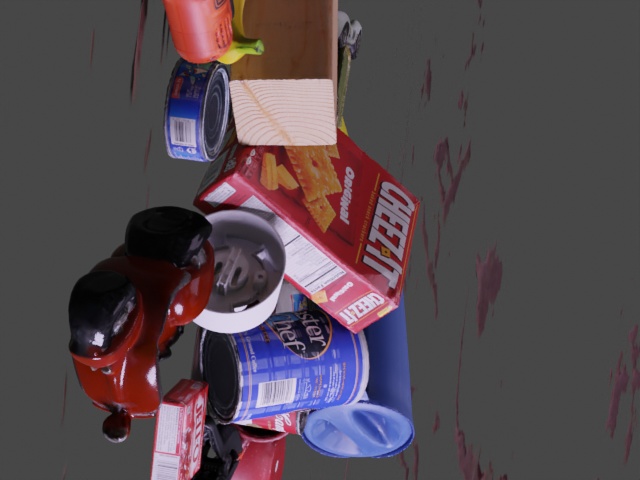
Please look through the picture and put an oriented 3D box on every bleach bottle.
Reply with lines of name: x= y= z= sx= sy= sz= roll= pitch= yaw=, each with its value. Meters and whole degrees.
bleach bottle: x=-0.049 y=0.101 z=1.319 sx=0.250 sy=0.068 sz=0.102 roll=13 pitch=82 yaw=-79

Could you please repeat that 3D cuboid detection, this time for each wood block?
wood block: x=-0.030 y=-0.195 z=0.977 sx=0.091 sy=0.090 sz=0.206 roll=86 pitch=5 yaw=-57

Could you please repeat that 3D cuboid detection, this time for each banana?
banana: x=-0.069 y=-0.212 z=0.907 sx=0.037 sy=0.070 sz=0.197 roll=59 pitch=26 yaw=-47

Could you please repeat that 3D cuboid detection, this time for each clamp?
clamp: x=-0.116 y=0.242 z=1.105 sx=0.171 sy=0.039 sz=0.120 roll=48 pitch=62 yaw=-74

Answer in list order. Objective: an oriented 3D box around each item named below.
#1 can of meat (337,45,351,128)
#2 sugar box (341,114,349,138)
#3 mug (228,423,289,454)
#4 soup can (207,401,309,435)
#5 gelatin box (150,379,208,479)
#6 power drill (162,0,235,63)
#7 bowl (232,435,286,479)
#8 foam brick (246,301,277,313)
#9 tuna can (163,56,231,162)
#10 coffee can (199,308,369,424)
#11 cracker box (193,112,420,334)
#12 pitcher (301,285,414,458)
can of meat: x=-0.015 y=-0.174 z=1.219 sx=0.057 sy=0.084 sz=0.102 roll=54 pitch=44 yaw=-77
sugar box: x=0.012 y=-0.132 z=1.342 sx=0.093 sy=0.048 sz=0.176 roll=-88 pitch=165 yaw=-65
mug: x=-0.067 y=0.192 z=1.228 sx=0.081 sy=0.093 sz=0.117 roll=39 pitch=76 yaw=-85
soup can: x=-0.064 y=0.168 z=1.149 sx=0.068 sy=0.102 sz=0.068 roll=8 pitch=90 yaw=-81
gelatin box: x=-0.129 y=0.180 z=0.986 sx=0.073 sy=0.030 sz=0.089 roll=-37 pitch=135 yaw=-78
power drill: x=-0.069 y=-0.254 z=0.804 sx=0.187 sy=0.057 sz=0.184 roll=-55 pitch=153 yaw=-37
bowl: x=-0.079 y=0.276 z=1.309 sx=0.162 sy=0.055 sz=0.162 roll=8 pitch=90 yaw=-81
foam brick: x=-0.078 y=0.071 z=1.138 sx=0.078 sy=0.051 sz=0.053 roll=43 pitch=55 yaw=-79
tuna can: x=-0.102 y=-0.109 z=0.892 sx=0.086 sy=0.034 sz=0.086 roll=9 pitch=90 yaw=-81
coffee can: x=-0.037 y=0.122 z=1.060 sx=0.103 sy=0.140 sz=0.103 roll=16 pitch=-72 yaw=61
cracker box: x=-0.004 y=-0.038 z=1.045 sx=0.072 sy=0.213 sz=0.164 roll=-35 pitch=-155 yaw=37
pitcher: x=0.048 y=0.132 z=1.310 sx=0.149 sy=0.144 sz=0.242 roll=-38 pitch=-144 yaw=38
